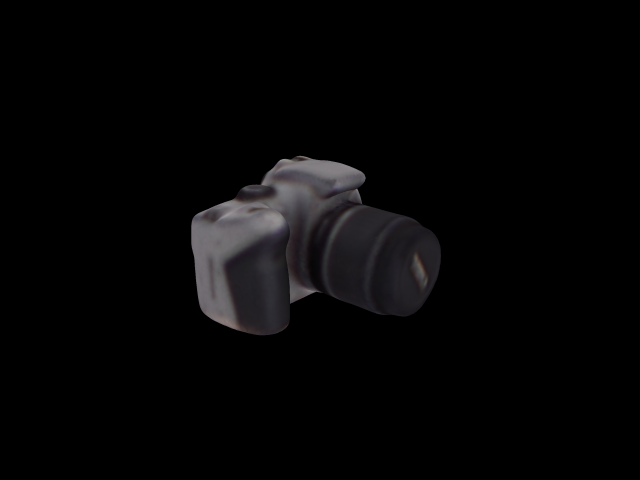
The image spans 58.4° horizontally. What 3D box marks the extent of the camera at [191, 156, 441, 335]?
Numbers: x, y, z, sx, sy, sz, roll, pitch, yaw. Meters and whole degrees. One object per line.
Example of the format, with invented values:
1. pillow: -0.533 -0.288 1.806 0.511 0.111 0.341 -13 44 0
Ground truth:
1. camera: 0.004 0.001 0.400 0.136 0.101 0.143 17 27 38
